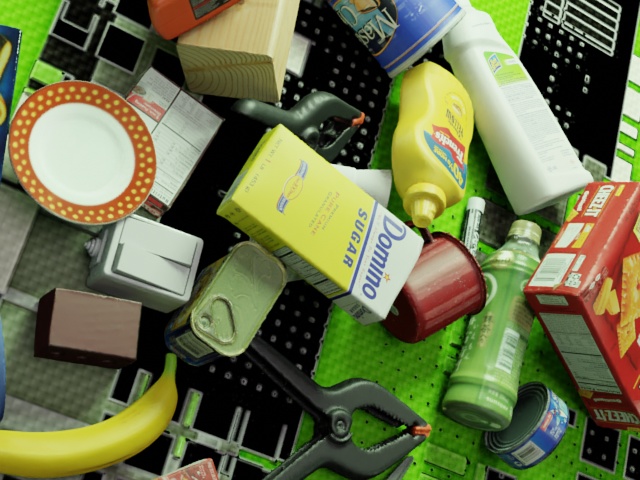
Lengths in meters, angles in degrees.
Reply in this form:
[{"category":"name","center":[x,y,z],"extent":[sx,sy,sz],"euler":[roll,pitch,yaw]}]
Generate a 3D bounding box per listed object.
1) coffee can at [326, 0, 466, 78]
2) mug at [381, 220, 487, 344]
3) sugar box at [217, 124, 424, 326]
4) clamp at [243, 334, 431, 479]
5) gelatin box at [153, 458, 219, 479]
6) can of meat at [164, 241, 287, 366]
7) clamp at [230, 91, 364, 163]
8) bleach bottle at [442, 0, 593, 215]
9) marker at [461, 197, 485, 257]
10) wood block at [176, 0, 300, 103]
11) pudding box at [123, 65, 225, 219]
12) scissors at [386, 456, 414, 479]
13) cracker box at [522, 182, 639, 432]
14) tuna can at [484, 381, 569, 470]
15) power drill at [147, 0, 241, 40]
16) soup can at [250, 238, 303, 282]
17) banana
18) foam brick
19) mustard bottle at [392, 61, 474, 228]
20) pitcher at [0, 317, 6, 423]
[{"category":"coffee can","center":[0.067,-0.253,1.100],"extent":[0.140,0.103,0.102],"euler":[48,60,-8]},{"category":"mug","center":[0.098,0.038,1.040],"extent":[0.081,0.093,0.117],"euler":[-27,105,-26]},{"category":"sugar box","center":[0.003,-0.012,0.951],"extent":[0.176,0.048,0.093],"euler":[36,64,-13]},{"category":"clamp","center":[0.006,0.163,0.988],"extent":[0.209,0.036,0.164],"euler":[0,79,-28]},{"category":"gelatin box","center":[-0.113,0.241,0.907],"extent":[0.073,0.030,0.089],"euler":[-17,83,-30]},{"category":"can of meat","center":[-0.087,0.059,0.941],"extent":[0.057,0.084,0.102],"euler":[38,62,-14]},{"category":"clamp","center":[-0.025,-0.088,1.029],"extent":[0.171,0.120,0.039],"euler":[-16,41,-43]},{"category":"bleach bottle","center":[0.203,-0.155,1.168],"extent":[0.102,0.068,0.251],"euler":[-16,79,-46]},{"category":"marker","center":[0.155,0.009,1.112],"extent":[0.020,0.020,0.121],"euler":[26,57,-19]},{"category":"wood block","center":[-0.067,-0.247,1.018],"extent":[0.091,0.090,0.206],"euler":[8,69,6]},{"category":"pudding box","center":[-0.152,-0.090,0.976],"extent":[0.090,0.039,0.113],"euler":[36,64,-14]},{"category":"scissors","center":[0.011,0.261,0.975],"extent":[0.096,0.016,0.201],"euler":[37,62,-16]},{"category":"cracker box","center":[0.312,0.070,1.114],"extent":[0.164,0.072,0.213],"euler":[-53,125,-29]},{"category":"tuna can","center":[0.205,0.185,1.060],"extent":[0.033,0.086,0.086],"euler":[40,61,-15]},{"category":"power drill","center":[-0.157,-0.270,0.956],"extent":[0.184,0.057,0.188],"euler":[-32,67,-5]},{"category":"soup can","center":[-0.007,0.001,1.010],"extent":[0.102,0.069,0.068],"euler":[-11,81,-29]},{"category":"banana","center":[-0.195,0.160,0.887],"extent":[0.197,0.037,0.070],"euler":[-20,67,-32]},{"category":"foam brick","center":[-0.195,0.075,0.897],"extent":[0.078,0.053,0.051],"euler":[12,71,-24]},{"category":"mustard bottle","center":[0.111,-0.086,1.067],"extent":[0.096,0.058,0.191],"euler":[48,38,-33]},{"category":"pitcher","center":[-0.354,0.096,0.770],"extent":[0.242,0.145,0.149],"euler":[-6,47,-25]}]
